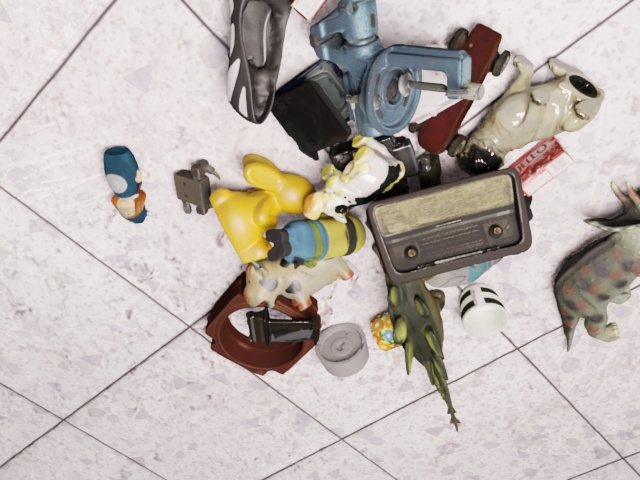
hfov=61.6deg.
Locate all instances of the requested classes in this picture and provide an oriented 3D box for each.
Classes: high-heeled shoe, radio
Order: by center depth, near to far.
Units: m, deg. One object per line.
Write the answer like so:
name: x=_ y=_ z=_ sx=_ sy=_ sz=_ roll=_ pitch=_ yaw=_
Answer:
high-heeled shoe: x=-0.071 y=-0.285 z=0.741 sx=0.086 sy=0.145 sz=0.248 roll=-4 pitch=146 yaw=-36
radio: x=0.194 y=-0.020 z=0.821 sx=0.230 sy=0.073 sz=0.131 roll=-14 pitch=92 yaw=4

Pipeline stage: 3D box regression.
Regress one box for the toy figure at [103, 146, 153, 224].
toy figure: x=-0.342 y=-0.088 z=0.947 sx=0.064 sy=0.058 sz=0.154 roll=26 pitch=134 yaw=33

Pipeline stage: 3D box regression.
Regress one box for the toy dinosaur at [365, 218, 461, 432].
toy dinosaur: x=0.182 y=0.156 z=0.997 sx=0.105 sy=0.199 sz=0.470 roll=-19 pitch=119 yaw=19

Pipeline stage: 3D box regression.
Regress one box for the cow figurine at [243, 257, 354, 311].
cow figurine: x=-0.051 y=0.060 z=0.980 sx=0.195 sy=0.085 sz=0.127 roll=-31 pitch=100 yaw=-12

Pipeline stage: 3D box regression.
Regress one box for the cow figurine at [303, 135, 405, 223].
cow figurine: x=0.051 y=-0.083 z=0.855 sx=0.098 sy=0.068 sz=0.167 roll=30 pitch=124 yaw=-27

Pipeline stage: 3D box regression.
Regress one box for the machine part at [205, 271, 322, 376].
machine part: x=-0.114 y=0.174 z=1.092 sx=0.201 sy=0.087 sz=0.201 roll=34 pitch=120 yaw=-17

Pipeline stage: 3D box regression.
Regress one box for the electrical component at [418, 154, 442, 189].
electrical component: x=0.185 y=-0.112 z=0.895 sx=0.021 sy=0.063 sz=0.093 roll=6 pitch=138 yaw=28

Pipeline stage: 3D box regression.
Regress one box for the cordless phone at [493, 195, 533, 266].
cordless phone: x=0.254 y=-0.049 z=0.923 sx=0.184 sy=0.089 sz=0.146 roll=24 pitch=140 yaw=7

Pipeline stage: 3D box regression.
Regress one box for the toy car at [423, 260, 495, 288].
toy car: x=0.205 y=0.024 z=0.905 sx=0.161 sy=0.103 sz=0.109 roll=42 pitch=144 yaw=-4

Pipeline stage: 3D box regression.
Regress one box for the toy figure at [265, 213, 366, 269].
toy figure: x=-0.002 y=0.001 z=0.899 sx=0.180 sy=0.089 sz=0.082 roll=-7 pitch=110 yaw=-43

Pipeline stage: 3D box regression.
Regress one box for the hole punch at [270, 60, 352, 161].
hole punch: x=-0.004 y=-0.208 z=0.839 sx=0.116 sy=0.092 sz=0.142 roll=-13 pitch=130 yaw=43

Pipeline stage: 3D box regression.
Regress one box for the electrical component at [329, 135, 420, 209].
electrical component: x=0.094 y=-0.123 z=0.897 sx=0.134 sy=0.058 sz=0.114 roll=-17 pitch=123 yaw=15

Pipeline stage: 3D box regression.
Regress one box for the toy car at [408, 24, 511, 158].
toy car: x=0.211 y=-0.223 z=0.817 sx=0.089 sy=0.053 sz=0.202 roll=36 pitch=123 yaw=20

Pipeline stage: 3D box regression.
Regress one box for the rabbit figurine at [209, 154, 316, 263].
rabbit figurine: x=-0.093 y=-0.068 z=0.930 sx=0.173 sy=0.122 sz=0.162 roll=-21 pitch=112 yaw=0

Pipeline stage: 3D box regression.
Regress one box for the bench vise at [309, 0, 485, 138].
bench vise: x=0.103 y=-0.230 z=0.701 sx=0.241 sy=0.129 sz=0.223 roll=23 pitch=128 yaw=39

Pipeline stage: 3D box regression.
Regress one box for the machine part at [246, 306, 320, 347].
machine part: x=-0.070 y=0.165 z=1.011 sx=0.139 sy=0.039 sz=0.084 roll=3 pitch=119 yaw=3

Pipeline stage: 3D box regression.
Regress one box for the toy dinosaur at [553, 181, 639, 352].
toy dinosaur: x=0.506 y=0.065 z=0.972 sx=0.192 sy=0.131 sz=0.404 roll=27 pitch=126 yaw=0

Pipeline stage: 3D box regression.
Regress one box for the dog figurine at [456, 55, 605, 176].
dog figurine: x=0.324 y=-0.173 z=0.841 sx=0.172 sy=0.121 sz=0.190 roll=12 pitch=143 yaw=-11

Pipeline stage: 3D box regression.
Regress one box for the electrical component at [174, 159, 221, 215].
electrical component: x=-0.212 y=-0.090 z=0.947 sx=0.078 sy=0.045 sz=0.102 roll=14 pitch=126 yaw=29
